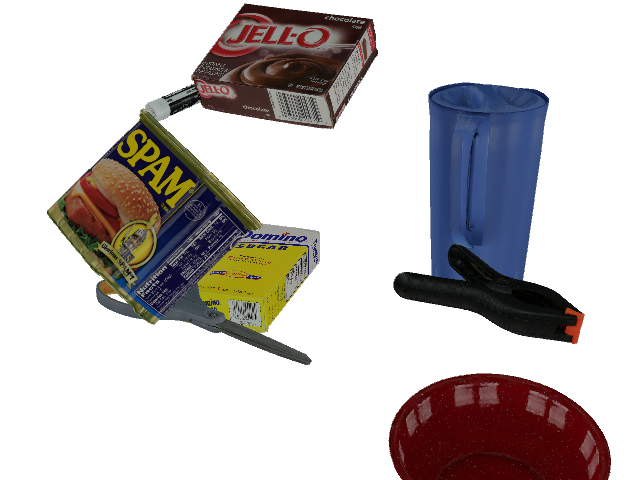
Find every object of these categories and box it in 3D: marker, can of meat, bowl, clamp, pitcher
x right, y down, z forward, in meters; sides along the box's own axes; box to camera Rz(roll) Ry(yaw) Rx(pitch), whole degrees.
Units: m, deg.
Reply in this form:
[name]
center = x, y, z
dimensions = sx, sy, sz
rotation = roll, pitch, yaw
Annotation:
[marker]
center = -0.109, -0.139, 0.990
dimensions = 0.120, 0.020, 0.020
rotation = -31, 18, -34
[can of meat]
center = -0.098, -0.014, 0.613
dimensions = 0.102, 0.084, 0.057
rotation = 43, -4, 38
[bowl]
center = 0.131, 0.171, 0.799
dimensions = 0.162, 0.055, 0.162
rotation = -1, 34, 0
[clamp]
center = 0.166, 0.048, 0.999
dimensions = 0.172, 0.039, 0.120
rotation = 20, 32, 20
[pitcher]
center = 0.182, -0.051, 1.223
dimensions = 0.149, 0.243, 0.145
rotation = -9, 24, -21

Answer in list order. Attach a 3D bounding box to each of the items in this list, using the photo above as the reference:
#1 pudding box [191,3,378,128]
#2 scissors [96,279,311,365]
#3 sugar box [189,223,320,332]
[pudding box]
center = -0.025, -0.131, 0.794
dimensions = 0.114, 0.090, 0.039
rotation = 13, -36, 22
[scissors]
center = -0.090, 0.058, 0.902
dimensions = 0.202, 0.016, 0.096
rotation = 13, 26, 13
[sugar box]
center = -0.070, 0.035, 1.137
dimensions = 0.093, 0.048, 0.176
rotation = 7, 28, 16
